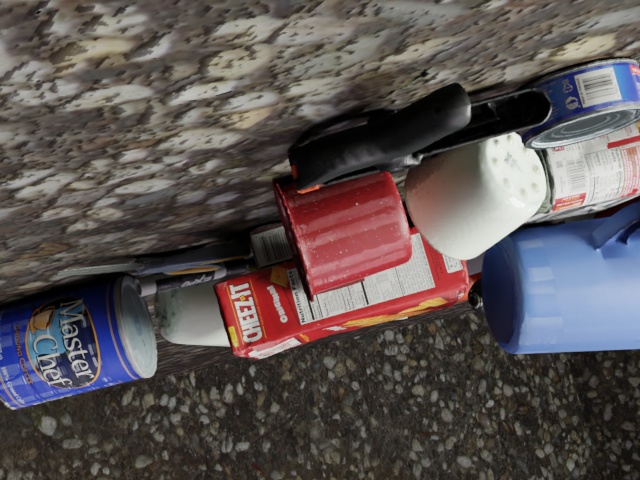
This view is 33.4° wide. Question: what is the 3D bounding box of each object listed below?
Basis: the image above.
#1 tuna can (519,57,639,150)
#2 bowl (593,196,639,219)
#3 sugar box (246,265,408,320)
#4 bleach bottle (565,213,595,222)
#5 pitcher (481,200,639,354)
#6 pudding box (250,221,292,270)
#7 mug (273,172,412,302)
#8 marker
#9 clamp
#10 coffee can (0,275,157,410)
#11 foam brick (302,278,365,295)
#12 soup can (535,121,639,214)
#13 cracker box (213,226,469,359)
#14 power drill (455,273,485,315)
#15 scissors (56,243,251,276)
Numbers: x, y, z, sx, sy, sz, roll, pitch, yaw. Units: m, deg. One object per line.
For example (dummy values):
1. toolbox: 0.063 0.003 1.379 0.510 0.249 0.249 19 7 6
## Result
1. tuna can: 0.170 -0.088 0.698 0.086 0.034 0.086 -13 172 -2
2. bowl: 0.322 -0.011 1.081 0.161 0.162 0.055 -5 -149 -46
3. sugar box: 0.000 0.057 1.144 0.176 0.048 0.093 8 -179 25
4. bleach bottle: 0.182 -0.005 1.174 0.102 0.068 0.251 -9 173 -46
5. pitcher: 0.274 0.030 0.944 0.242 0.149 0.145 -5 -176 -9
6. pudding box: -0.006 0.001 0.982 0.113 0.039 0.090 -14 171 -3
7. mug: 0.015 -0.015 0.793 0.081 0.093 0.117 -18 -157 -5
8. marker: -0.125 0.035 1.065 0.120 0.020 0.020 -12 172 -29
9. clamp: 0.045 -0.062 0.651 0.172 0.039 0.120 -18 169 27
10. coffee can: -0.242 0.100 1.040 0.140 0.103 0.103 -14 172 5
11. foam brick: 0.004 0.001 0.870 0.051 0.078 0.053 -12 172 0
12. soup can: 0.212 -0.062 0.819 0.102 0.068 0.068 -13 172 -5
13. cracker box: 0.022 0.050 0.974 0.213 0.072 0.164 -16 171 0
14. power drill: 0.199 0.051 1.230 0.184 0.057 0.188 -10 -175 -33
15. scissors: -0.136 0.018 0.962 0.096 0.016 0.201 -15 173 24
